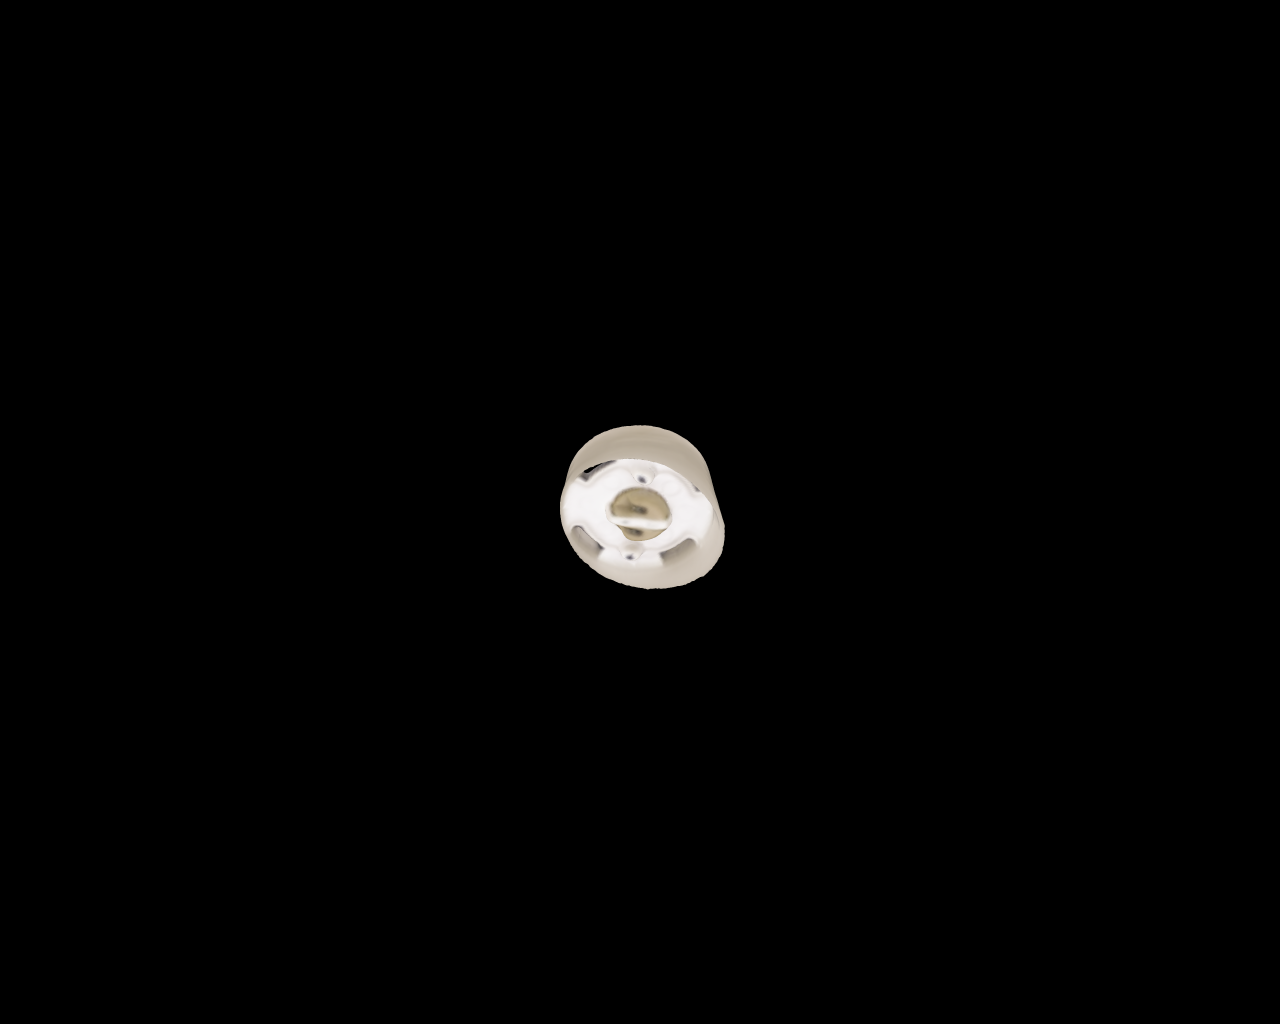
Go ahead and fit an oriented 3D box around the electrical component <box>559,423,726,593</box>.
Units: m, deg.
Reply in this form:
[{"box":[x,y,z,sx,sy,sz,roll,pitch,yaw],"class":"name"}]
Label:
[{"box":[0.001,-0.003,0.650,0.099,0.099,0.064,0,38,0],"class":"electrical component"}]
